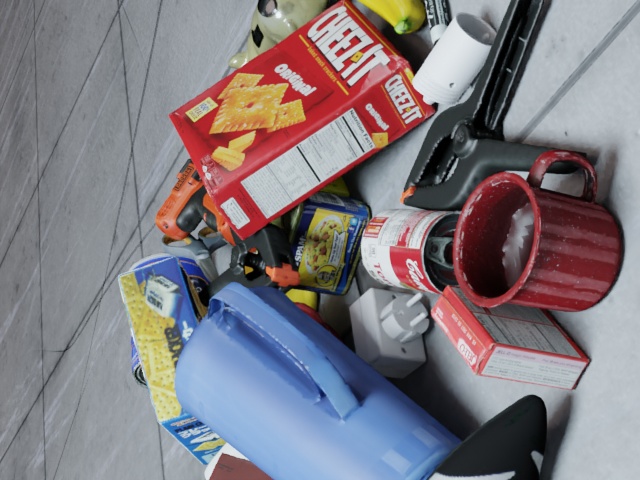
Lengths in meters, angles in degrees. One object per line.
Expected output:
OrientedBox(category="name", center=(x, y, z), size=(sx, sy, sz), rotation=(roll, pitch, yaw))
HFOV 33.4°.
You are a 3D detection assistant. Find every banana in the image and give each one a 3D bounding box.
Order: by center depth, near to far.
OrientedBox(category="banana", center=(0.041, -0.247, 1.023), size=(0.198, 0.069, 0.037), rotation=(43, 108, 35))

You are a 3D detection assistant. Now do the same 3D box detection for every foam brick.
OrientedBox(category="foam brick", center=(-0.060, 0.234, 0.974), size=(0.078, 0.051, 0.053), rotation=(9, 65, 40))

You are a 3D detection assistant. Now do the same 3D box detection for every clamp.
OrientedBox(category="clamp", center=(0.131, -0.075, 0.852), size=(0.210, 0.036, 0.164), rotation=(-52, 38, 44))
OrientedBox(category="clamp", center=(-0.066, 0.009, 1.008), size=(0.172, 0.039, 0.120), rotation=(1, 87, 59))

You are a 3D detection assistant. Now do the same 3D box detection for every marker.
OrientedBox(category="marker", center=(0.106, -0.204, 0.964), size=(0.020, 0.020, 0.121), rotation=(-42, 46, 49))

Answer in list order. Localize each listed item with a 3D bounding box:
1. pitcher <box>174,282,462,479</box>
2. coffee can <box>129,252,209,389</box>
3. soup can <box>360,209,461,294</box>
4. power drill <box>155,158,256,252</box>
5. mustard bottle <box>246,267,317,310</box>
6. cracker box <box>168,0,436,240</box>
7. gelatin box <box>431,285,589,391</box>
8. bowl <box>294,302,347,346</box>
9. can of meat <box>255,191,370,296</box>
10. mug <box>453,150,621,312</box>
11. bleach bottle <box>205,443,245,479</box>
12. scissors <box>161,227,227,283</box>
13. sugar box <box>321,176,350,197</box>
OrientedBox(category="pitcher", center=(0.001, 0.140, 0.852), size=(0.243, 0.149, 0.145), rotation=(33, 104, 38))
OrientedBox(category="coffee can", center=(-0.180, 0.100, 1.301), size=(0.103, 0.102, 0.140), rotation=(-49, 41, 44))
OrientedBox(category="soup can", center=(0.085, 0.008, 0.876), size=(0.102, 0.068, 0.068), rotation=(6, 86, 62))
OrientedBox(category="power drill", center=(-0.097, -0.067, 1.225), size=(0.184, 0.057, 0.188), rotation=(-58, 32, -6))
OrientedBox(category="mustard bottle", center=(-0.072, 0.068, 1.158), size=(0.192, 0.058, 0.096), rotation=(7, 87, 62))
OrientedBox(category="cracker box", center=(-0.023, -0.120, 1.001), size=(0.214, 0.072, 0.164), rotation=(-34, 39, 2))
OrientedBox(category="gelatin box", center=(0.132, 0.069, 0.747), size=(0.030, 0.089, 0.073), rotation=(-66, 31, 22))
OrientedBox(category="bowl", center=(-0.013, 0.141, 1.013), size=(0.162, 0.055, 0.162), rotation=(-17, 69, 50))
OrientedBox(category="can of meat", center=(-0.007, 0.001, 1.032), size=(0.057, 0.083, 0.102), rotation=(44, 119, 58))
OrientedBox(category="mug", center=(0.155, -0.005, 0.737), size=(0.093, 0.081, 0.117), rotation=(37, 113, 60))
OrientedBox(category="bleach bottle", center=(-0.035, 0.294, 1.003), size=(0.103, 0.068, 0.251), rotation=(-51, 39, 23))
OrientedBox(category="scissors", center=(-0.122, 0.013, 1.246), size=(0.202, 0.096, 0.016), rotation=(24, 129, 56))
OrientedBox(category="sugar box", center=(-0.039, -0.095, 1.116), size=(0.048, 0.093, 0.176), rotation=(-59, 35, 33))
